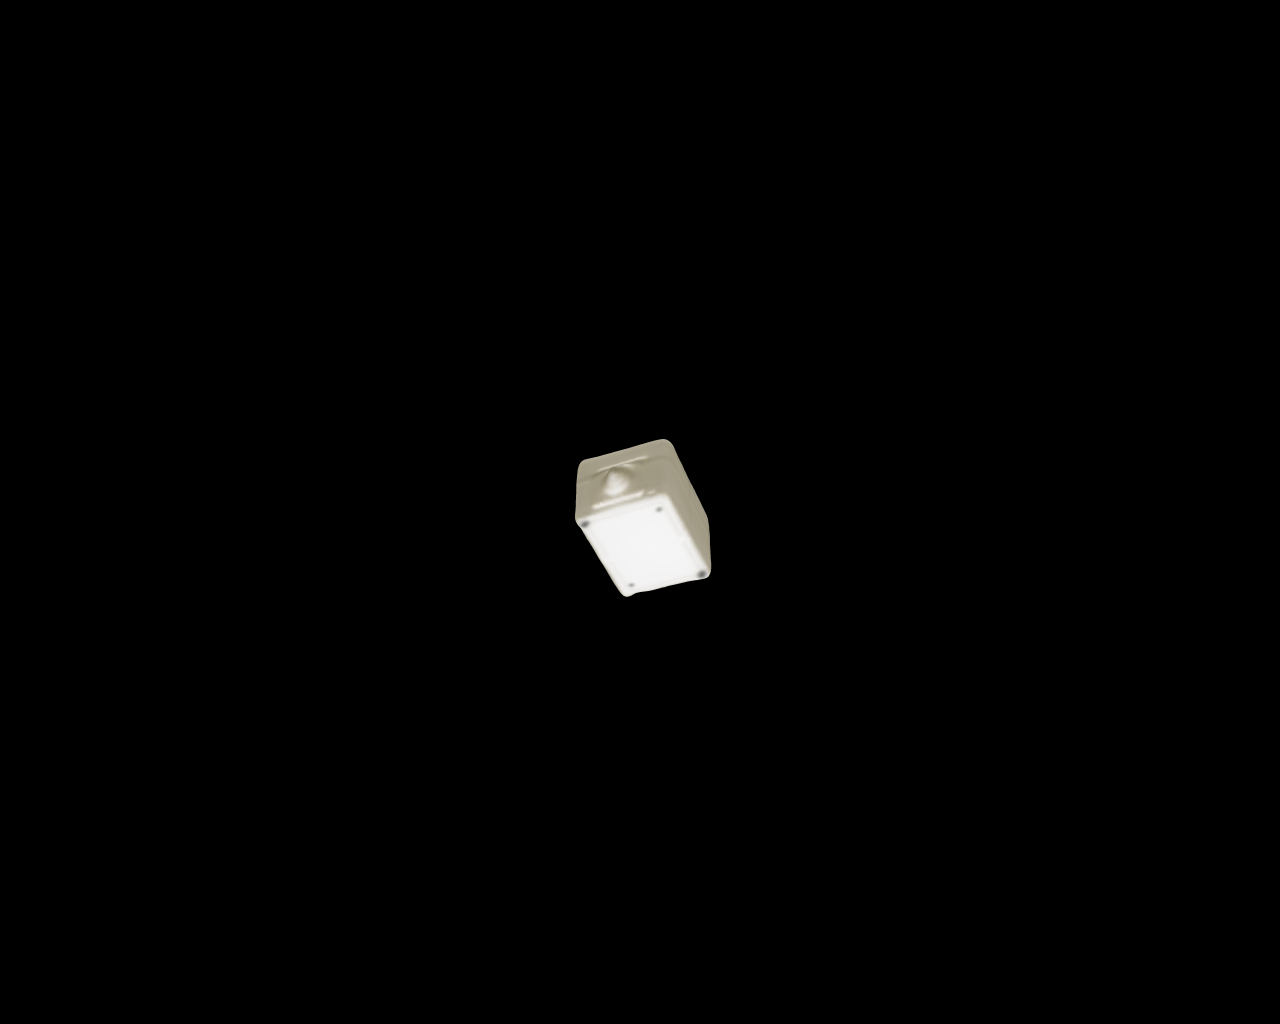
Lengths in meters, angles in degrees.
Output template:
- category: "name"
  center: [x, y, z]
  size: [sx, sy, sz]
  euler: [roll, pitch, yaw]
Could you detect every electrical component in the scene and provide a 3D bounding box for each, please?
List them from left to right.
- category: "electrical component"
  center: [0.001, -0.003, 0.650]
  size: [0.062, 0.061, 0.096]
  euler: [-15, -46, 15]
